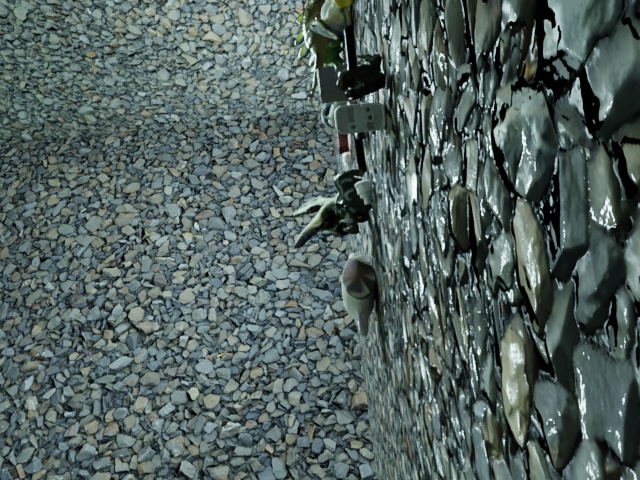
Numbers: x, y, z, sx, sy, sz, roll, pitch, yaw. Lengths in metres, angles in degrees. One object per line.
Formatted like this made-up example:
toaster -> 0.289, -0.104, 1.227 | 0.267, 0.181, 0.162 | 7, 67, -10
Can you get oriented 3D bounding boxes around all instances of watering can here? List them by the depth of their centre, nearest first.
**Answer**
watering can -> 0.119, 0.132, 1.657 | 0.219, 0.104, 0.356 | 85, 179, -50

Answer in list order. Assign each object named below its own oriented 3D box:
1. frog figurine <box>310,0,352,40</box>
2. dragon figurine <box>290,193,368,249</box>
frog figurine -> 0.050, -0.655, 1.453 | 0.159, 0.123, 0.138 | -60, -6, 6
dragon figurine -> 0.005, -0.080, 1.590 | 0.242, 0.416, 0.121 | -2, 114, 52
